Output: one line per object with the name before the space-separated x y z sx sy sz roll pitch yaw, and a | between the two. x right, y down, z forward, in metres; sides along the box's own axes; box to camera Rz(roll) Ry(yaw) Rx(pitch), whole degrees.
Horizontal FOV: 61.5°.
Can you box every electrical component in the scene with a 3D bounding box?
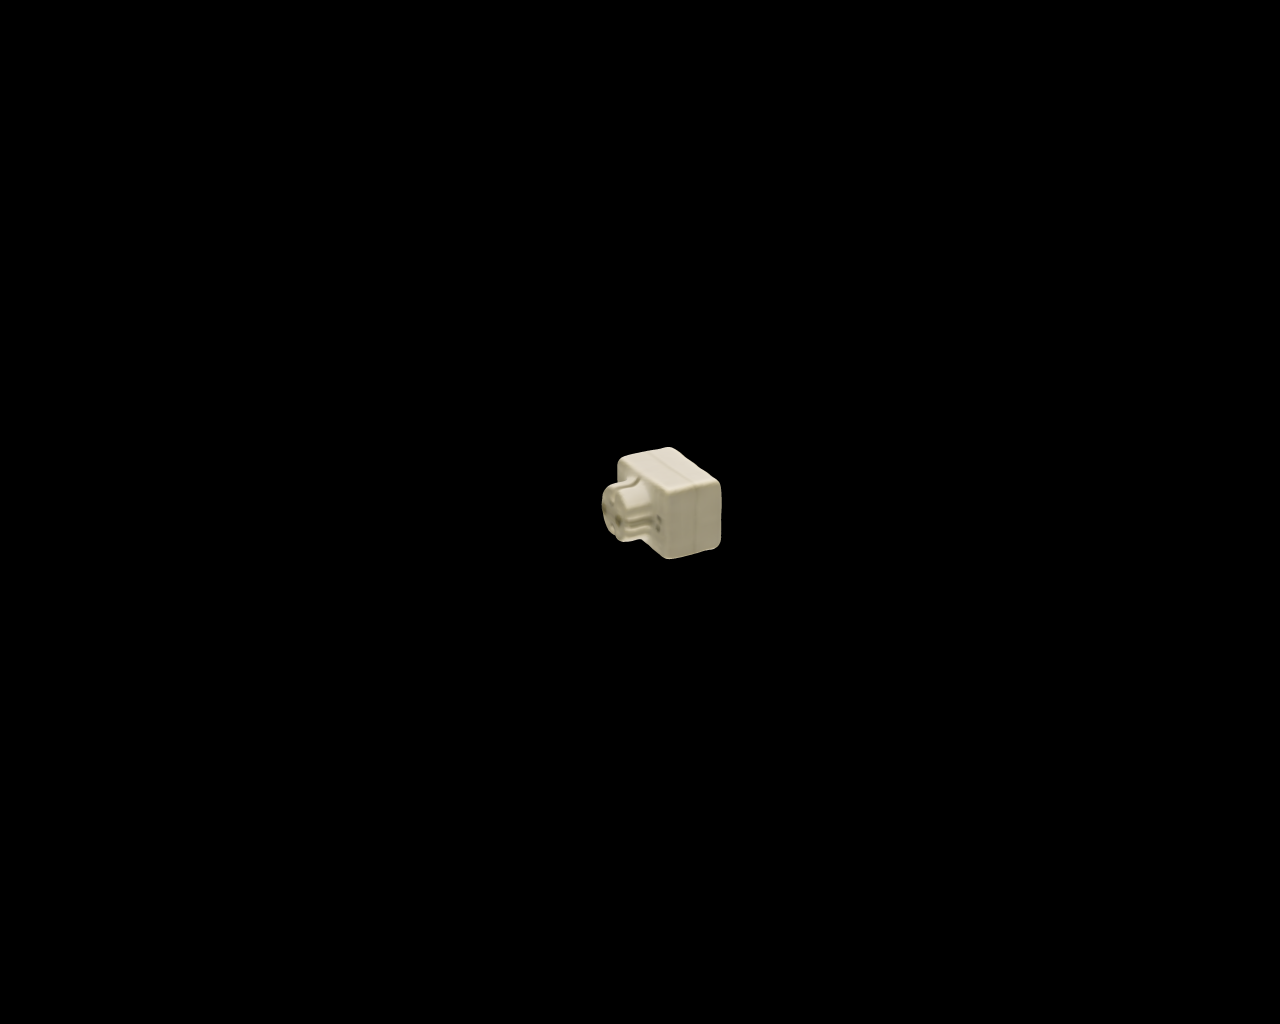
electrical component | 0.001 -0.003 0.650 0.077 0.047 0.066 -12 27 -25
